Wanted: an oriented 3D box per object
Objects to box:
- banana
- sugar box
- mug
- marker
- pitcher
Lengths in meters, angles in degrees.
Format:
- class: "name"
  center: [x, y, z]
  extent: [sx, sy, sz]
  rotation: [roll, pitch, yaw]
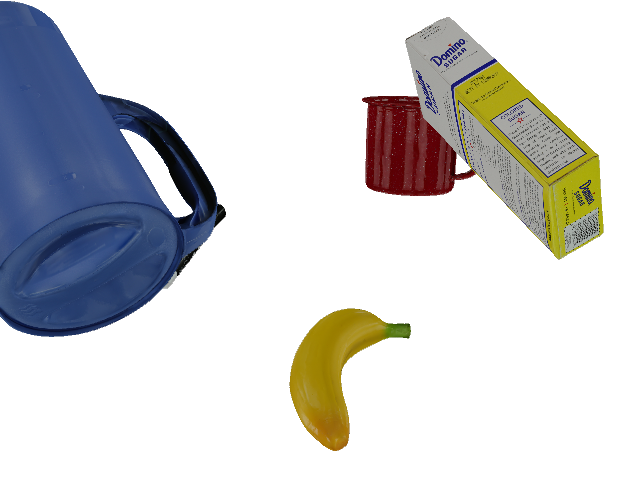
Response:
- class: "banana"
  center: [0.013, 0.092, 0.798]
  extent: [0.070, 0.037, 0.197]
  rotation: [7, 23, 17]
- class: "sugar box"
  center: [0.130, -0.076, 0.761]
  extent: [0.048, 0.176, 0.093]
  rotation: [-30, -36, -5]
- class: "mug"
  center: [0.093, -0.085, 0.959]
  extent: [0.117, 0.081, 0.093]
  rotation: [7, 13, 22]
- class: "marker"
  center: [-0.127, 0.003, 1.058]
  extent: [0.020, 0.020, 0.121]
  rotation: [0, 37, 31]
- class: "pitcher"
  center: [-0.193, -0.063, 0.774]
  extent: [0.145, 0.243, 0.149]
  rotation: [-40, -33, 14]
